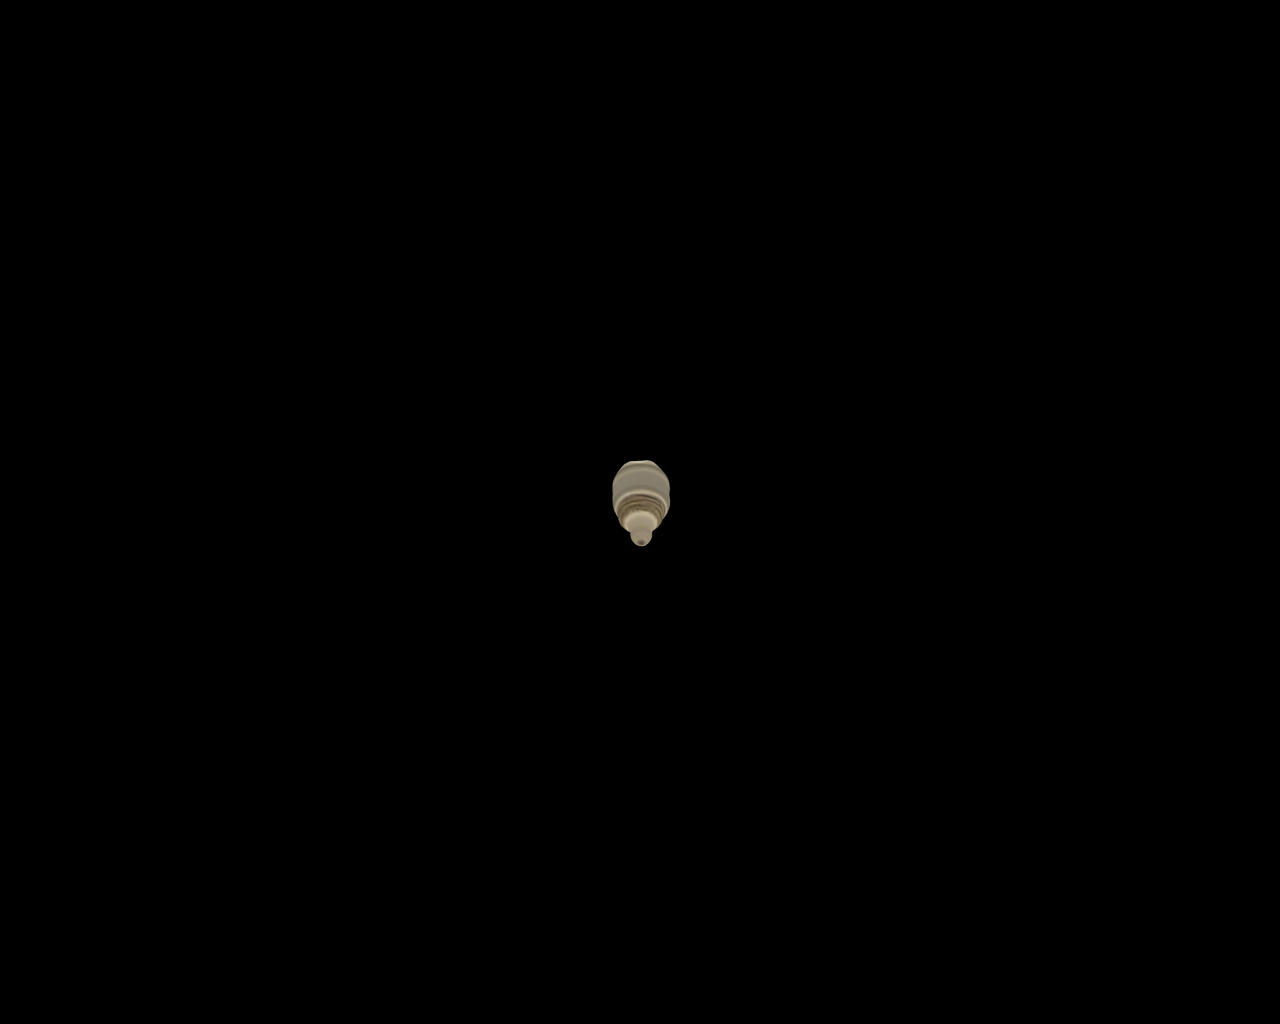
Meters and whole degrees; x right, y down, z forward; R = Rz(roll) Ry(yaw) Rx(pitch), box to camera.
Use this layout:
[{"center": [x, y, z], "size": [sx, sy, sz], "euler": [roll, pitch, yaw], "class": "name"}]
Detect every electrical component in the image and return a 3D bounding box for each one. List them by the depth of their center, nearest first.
[{"center": [0.001, -0.003, 0.650], "size": [0.035, 0.035, 0.061], "euler": [0, 44, 0], "class": "electrical component"}]
